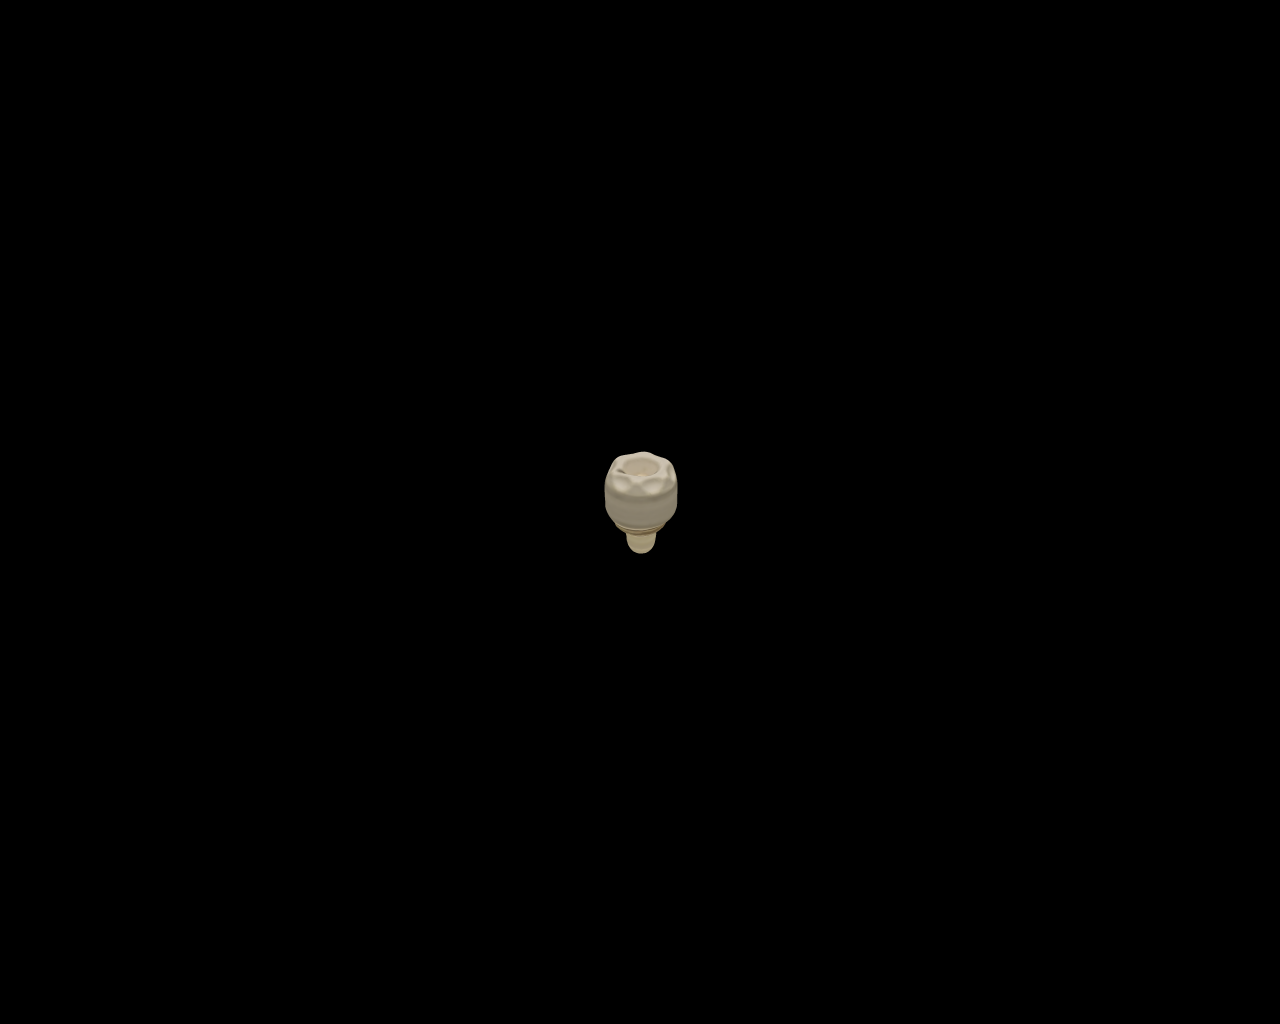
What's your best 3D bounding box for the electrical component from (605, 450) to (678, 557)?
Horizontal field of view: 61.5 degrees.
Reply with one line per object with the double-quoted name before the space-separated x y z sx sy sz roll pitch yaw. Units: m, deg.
"electrical component" 0.001 -0.003 0.650 0.043 0.062 0.043 0 33 0
